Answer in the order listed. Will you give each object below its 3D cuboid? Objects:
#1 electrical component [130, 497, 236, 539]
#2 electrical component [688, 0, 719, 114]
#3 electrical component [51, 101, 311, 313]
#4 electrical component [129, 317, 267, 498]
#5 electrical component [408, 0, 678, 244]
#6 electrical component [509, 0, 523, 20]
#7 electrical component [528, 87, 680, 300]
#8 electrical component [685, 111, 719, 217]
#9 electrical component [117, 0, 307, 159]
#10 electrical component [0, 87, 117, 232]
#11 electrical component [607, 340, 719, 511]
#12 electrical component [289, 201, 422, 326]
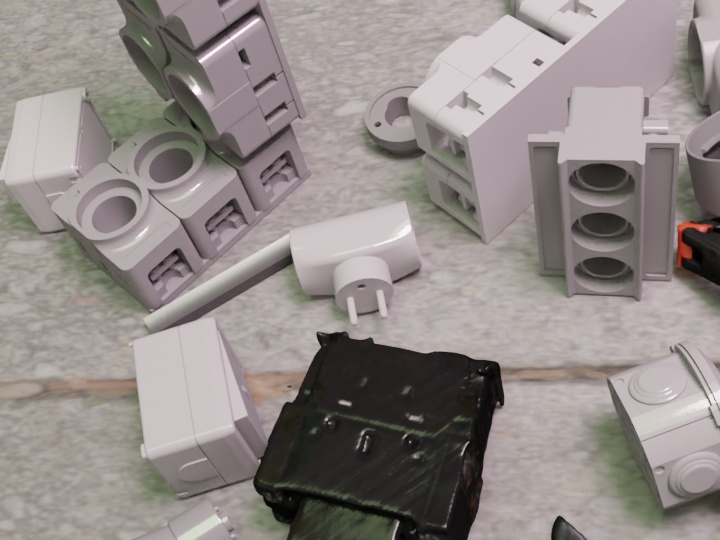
[{"bbox_3d":[-0.101,0.156,0.596,0.065,0.044,0.044,-31,54,-14],"label":"electrical component"},{"bbox_3d":[0.251,-0.141,0.705,0.059,0.053,0.095,-7,55,9],"label":"electrical component"},{"bbox_3d":[-0.122,-0.057,0.735,0.089,0.061,0.150,36,70,31],"label":"electrical component"},{"bbox_3d":[-0.094,0.074,0.637,0.061,0.061,0.096,-17,54,2],"label":"electrical component"},{"bbox_3d":[0.119,-0.121,0.692,0.186,0.105,0.060,-41,56,-15],"label":"electrical component"},{"bbox_3d":[0.129,-0.194,0.781,0.040,0.040,0.078,-7,55,9],"label":"electrical component"},{"bbox_3d":[0.142,-0.044,0.623,0.079,0.121,0.063,2,54,15],"label":"electrical component"},{"bbox_3d":[0.247,-0.065,0.638,0.099,0.064,0.099,-22,22,10],"label":"electrical component"},{"bbox_3d":[-0.109,-0.163,0.649,0.060,0.186,0.105,-39,56,-14],"label":"electrical component"},{"bbox_3d":[-0.218,-0.084,0.777,0.061,0.061,0.096,-10,54,7],"label":"electrical component"},{"bbox_3d":[0.166,0.081,0.557,0.051,0.080,0.080,-22,53,5],"label":"electrical component"},{"bbox_3d":[0.000,0.000,0.677,0.077,0.043,0.079,-14,54,4],"label":"electrical component"}]
